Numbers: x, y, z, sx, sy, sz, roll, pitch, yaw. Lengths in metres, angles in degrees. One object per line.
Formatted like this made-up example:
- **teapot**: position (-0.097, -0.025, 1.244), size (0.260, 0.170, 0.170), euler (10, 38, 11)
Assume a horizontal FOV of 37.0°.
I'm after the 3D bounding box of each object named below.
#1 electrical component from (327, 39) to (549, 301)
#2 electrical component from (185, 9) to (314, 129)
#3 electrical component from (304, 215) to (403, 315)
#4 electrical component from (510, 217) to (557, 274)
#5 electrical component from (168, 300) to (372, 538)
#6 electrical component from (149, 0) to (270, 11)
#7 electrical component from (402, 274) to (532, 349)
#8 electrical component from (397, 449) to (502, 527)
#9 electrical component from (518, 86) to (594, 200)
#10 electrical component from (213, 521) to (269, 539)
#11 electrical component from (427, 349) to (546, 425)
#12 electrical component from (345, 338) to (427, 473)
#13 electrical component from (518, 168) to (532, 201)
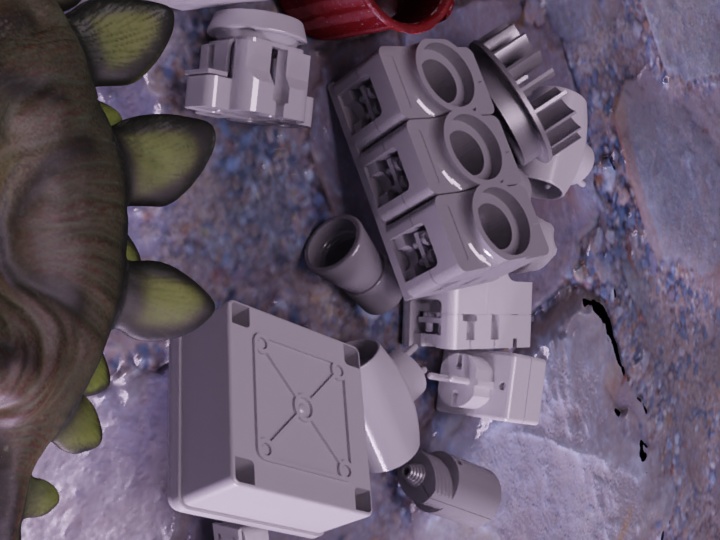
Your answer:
- **electrical component**: position (0.053, -0.066, 0.691), size (0.089, 0.062, 0.150), euler (-11, 77, -43)
- **electrical component**: position (-0.061, -0.116, 0.617), size (0.078, 0.058, 0.057), euler (5, 91, -44)
- **electrical component**: position (0.000, 0.000, 0.692), size (0.065, 0.044, 0.044), euler (44, 62, -41)
- **electrical component**: position (0.114, -0.018, 0.799), size (0.062, 0.043, 0.043), euler (-11, 99, -43)
- **electrical component**: position (-0.051, 0.086, 0.607), size (0.109, 0.056, 0.108), euler (25, 49, -42)
- **electrical component**: position (-0.083, -0.193, 0.582), size (0.061, 0.062, 0.096), euler (-16, 103, -69)
- **electrical component**: position (0.077, 0.026, 0.759), size (0.089, 0.050, 0.055), euler (2, 89, -44)
- **electrical component**: position (0.058, 0.149, 0.750), size (0.081, 0.043, 0.043), euler (28, 72, -41)
- **electrical component**: position (0.156, -0.091, 0.838), size (0.079, 0.044, 0.077), euler (29, 72, -41)
- **electrical component**: position (-0.079, 0.185, 0.609), size (0.057, 0.058, 0.078), euler (-12, 99, -46)
- **electrical component**: position (0.080, 0.079, 0.753), size (0.077, 0.066, 0.047), euler (14, 82, -44)
- **electrical component**: position (0.017, 0.079, 0.708), size (0.079, 0.043, 0.077), euler (-39, 117, -37)
- **electrical component**: position (0.090, -0.058, 0.768), size (0.047, 0.055, 0.055), euler (27, 73, -45)
